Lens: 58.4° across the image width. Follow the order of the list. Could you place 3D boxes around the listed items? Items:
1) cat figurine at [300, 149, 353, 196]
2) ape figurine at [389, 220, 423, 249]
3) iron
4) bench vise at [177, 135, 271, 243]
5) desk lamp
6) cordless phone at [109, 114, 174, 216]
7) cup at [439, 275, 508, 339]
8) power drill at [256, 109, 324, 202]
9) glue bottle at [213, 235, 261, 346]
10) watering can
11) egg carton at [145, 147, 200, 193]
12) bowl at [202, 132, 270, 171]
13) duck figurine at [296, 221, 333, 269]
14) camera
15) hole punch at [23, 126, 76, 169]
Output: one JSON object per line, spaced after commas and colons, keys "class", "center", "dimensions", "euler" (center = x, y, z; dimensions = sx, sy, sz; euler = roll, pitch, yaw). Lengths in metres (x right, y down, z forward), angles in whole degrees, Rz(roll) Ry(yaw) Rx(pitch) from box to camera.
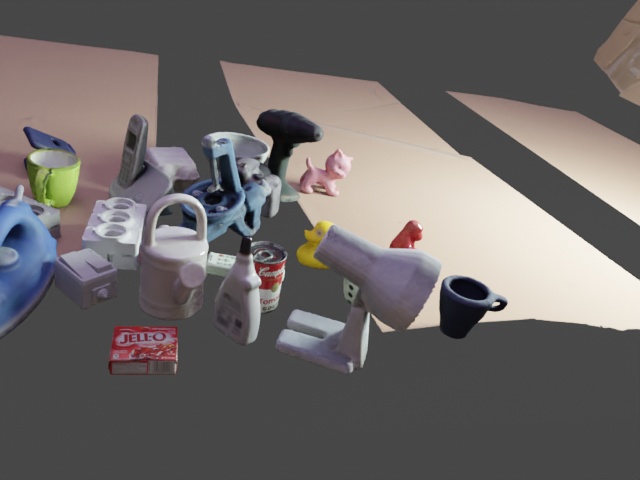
{"class": "cat figurine", "center": [0.020, -0.175, 1.412], "dimensions": [0.128, 0.118, 0.067], "euler": [4, 29, -15]}
{"class": "ape figurine", "center": [0.186, 0.002, 1.181], "dimensions": [0.076, 0.092, 0.078], "euler": [16, 29, 8]}
{"class": "iron", "center": [-0.461, 0.031, 0.820], "dimensions": [0.119, 0.141, 0.258], "euler": [6, 29, -12]}
{"class": "bench vise", "center": [-0.183, -0.106, 1.097], "dimensions": [0.121, 0.220, 0.208], "euler": [21, 30, 17]}
{"class": "desk lamp", "center": [0.055, 0.089, 0.843], "dimensions": [0.203, 0.213, 0.118], "euler": [16, 28, 7]}
{"class": "cordless phone", "center": [-0.350, -0.144, 1.137], "dimensions": [0.147, 0.185, 0.094], "euler": [32, 34, 32]}
{"class": "cup", "center": [0.254, 0.123, 0.985], "dimensions": [0.118, 0.095, 0.091], "euler": [11, 28, -3]}
{"class": "power drill", "center": [-0.077, -0.199, 1.321], "dimensions": [0.076, 0.208, 0.228], "euler": [-10, 36, -35]}
{"class": "glue bottle", "center": [-0.117, 0.070, 0.852], "dimensions": [0.078, 0.173, 0.037], "euler": [29, 33, 29]}
{"class": "watering can", "center": [-0.217, 0.022, 0.877], "dimensions": [0.172, 0.194, 0.101], "euler": [30, 33, 30]}
{"class": "egg carton", "center": [-0.340, -0.161, 1.293], "dimensions": [0.107, 0.069, 0.150], "euler": [-6, 33, -30]}
{"class": "bowl", "center": [-0.211, -0.206, 1.420], "dimensions": [0.167, 0.075, 0.167], "euler": [10, 28, -5]}
{"class": "duck figurine", "center": [0.010, 0.004, 1.115], "dimensions": [0.105, 0.086, 0.077], "euler": [1, 30, -19]}
{"class": "camera", "center": [-0.145, -0.133, 1.287], "dimensions": [0.143, 0.101, 0.137], "euler": [18, 29, 11]}
{"class": "hole punch", "center": [-0.581, -0.194, 1.235], "dimensions": [0.101, 0.091, 0.108], "euler": [-9, 35, -34]}
